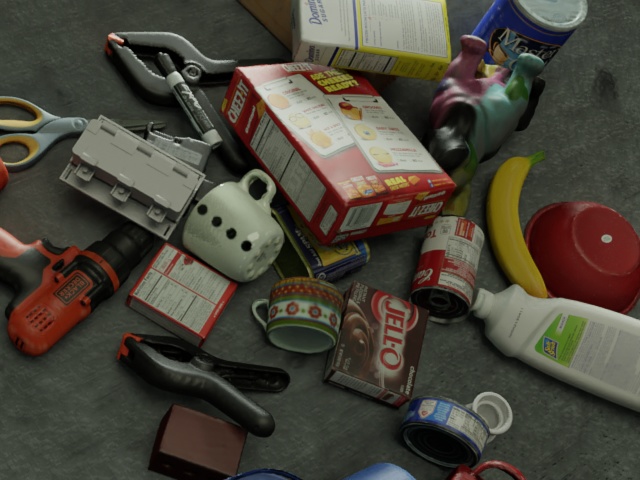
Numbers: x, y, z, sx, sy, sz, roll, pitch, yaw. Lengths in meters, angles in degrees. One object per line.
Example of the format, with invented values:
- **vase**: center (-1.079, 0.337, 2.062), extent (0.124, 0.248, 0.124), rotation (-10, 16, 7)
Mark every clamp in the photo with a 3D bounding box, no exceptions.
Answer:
- **clamp**: center (-0.144, -0.168, 1.193), extent (0.210, 0.036, 0.164), rotation (19, 59, -11)
- **clamp**: center (-0.107, 0.128, 1.027), extent (0.171, 0.039, 0.120), rotation (26, 12, 8)

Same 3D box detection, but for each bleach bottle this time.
- **bleach bottle**: center (0.284, 0.107, 1.173), extent (0.250, 0.068, 0.102), rotation (24, 83, -5)

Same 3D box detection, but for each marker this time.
- **marker**: center (-0.144, -0.152, 1.155), extent (0.020, 0.020, 0.121), rotation (-28, 80, -31)

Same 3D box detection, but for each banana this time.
- **banana**: center (0.227, -0.020, 1.238), extent (0.070, 0.037, 0.198), rotation (-2, 66, 14)

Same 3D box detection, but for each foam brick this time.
- **foam brick**: center (-0.113, 0.194, 0.991), extent (0.078, 0.053, 0.051), rotation (21, 57, -8)

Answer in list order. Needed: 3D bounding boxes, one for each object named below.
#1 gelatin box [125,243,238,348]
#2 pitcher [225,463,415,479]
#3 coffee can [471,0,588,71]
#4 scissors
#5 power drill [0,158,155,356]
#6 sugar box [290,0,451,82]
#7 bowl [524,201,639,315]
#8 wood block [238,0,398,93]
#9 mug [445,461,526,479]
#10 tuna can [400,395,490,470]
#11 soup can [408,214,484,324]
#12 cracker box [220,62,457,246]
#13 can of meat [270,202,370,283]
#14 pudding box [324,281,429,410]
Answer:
- **gelatin box**: center (-0.139, 0.055, 1.073), extent (0.089, 0.030, 0.073), rotation (30, 56, 0)
- **pitcher**: center (-0.017, 0.282, 0.936), extent (0.242, 0.145, 0.149), rotation (-21, 115, -33)
- **coffee can**: center (0.252, -0.260, 1.330), extent (0.102, 0.140, 0.103), rotation (9, 59, -16)
- **scissors**: center (-0.264, -0.104, 1.124), extent (0.201, 0.016, 0.096), rotation (10, 61, -15)
- **power drill**: center (-0.277, -0.002, 1.038), extent (0.187, 0.057, 0.184), rotation (39, 53, 5)
- **sugar box**: center (0.056, -0.234, 1.191), extent (0.176, 0.048, 0.093), rotation (5, 62, -13)
- **bowl**: center (0.324, 0.013, 1.256), extent (0.162, 0.055, 0.162), rotation (9, 59, -16)
- **wood block**: center (0.009, -0.266, 1.273), extent (0.206, 0.090, 0.090), rotation (45, 58, 7)
- **mug**: center (0.151, 0.262, 1.021), extent (0.081, 0.117, 0.093), rotation (38, 17, 9)
- **tuna can**: center (0.123, 0.192, 1.061), extent (0.086, 0.086, 0.033), rotation (30, 58, -3)
- **soup can**: center (0.140, 0.031, 1.169), extent (0.068, 0.069, 0.102), rotation (23, 56, -8)
- **cracker box**: center (0.017, -0.098, 1.141), extent (0.163, 0.072, 0.214), rotation (-12, 53, -40)
- **can of meat**: center (-0.008, 0.001, 1.137), extent (0.083, 0.058, 0.102), rotation (-22, 72, -31)
- **pudding box**: center (0.059, 0.109, 1.111), extent (0.090, 0.039, 0.113), rotation (22, 57, -9)
